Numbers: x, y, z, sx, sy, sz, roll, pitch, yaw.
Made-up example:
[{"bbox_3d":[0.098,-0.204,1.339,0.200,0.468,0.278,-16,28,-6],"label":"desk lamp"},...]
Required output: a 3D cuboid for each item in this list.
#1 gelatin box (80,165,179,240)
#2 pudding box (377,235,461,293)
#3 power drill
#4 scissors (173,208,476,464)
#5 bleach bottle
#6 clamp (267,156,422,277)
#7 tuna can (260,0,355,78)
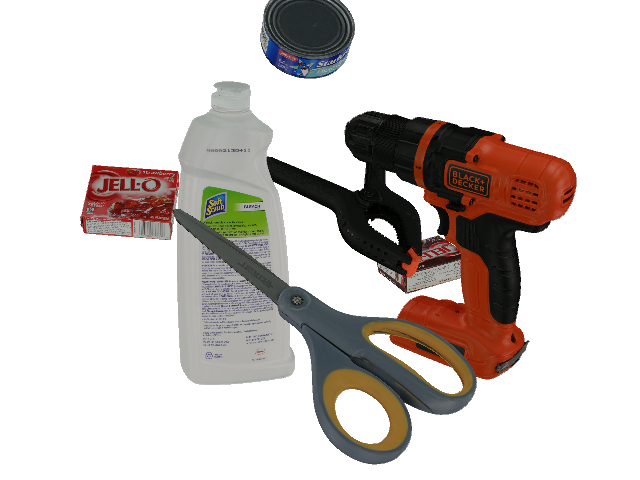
[{"bbox_3d":[-0.189,-0.039,1.065,0.089,0.073,0.030,5,-43,-4],"label":"gelatin box"},{"bbox_3d":[0.153,0.035,1.589,0.113,0.039,0.090,-17,25,-20],"label":"pudding box"},{"bbox_3d":[0.095,0.001,0.811,0.185,0.188,0.057,21,36,32],"label":"power drill"},{"bbox_3d":[-0.015,0.052,0.578,0.202,0.096,0.016,24,-38,12],"label":"scissors"},{"bbox_3d":[-0.068,-0.006,0.890,0.102,0.251,0.068,-4,21,-18],"label":"bleach bottle"},{"bbox_3d":[0.038,-0.041,1.192,0.164,0.210,0.036,-13,-37,-23],"label":"clamp"},{"bbox_3d":[-0.013,-0.192,0.993,0.086,0.086,0.034,0,-31,-12],"label":"tuna can"}]
